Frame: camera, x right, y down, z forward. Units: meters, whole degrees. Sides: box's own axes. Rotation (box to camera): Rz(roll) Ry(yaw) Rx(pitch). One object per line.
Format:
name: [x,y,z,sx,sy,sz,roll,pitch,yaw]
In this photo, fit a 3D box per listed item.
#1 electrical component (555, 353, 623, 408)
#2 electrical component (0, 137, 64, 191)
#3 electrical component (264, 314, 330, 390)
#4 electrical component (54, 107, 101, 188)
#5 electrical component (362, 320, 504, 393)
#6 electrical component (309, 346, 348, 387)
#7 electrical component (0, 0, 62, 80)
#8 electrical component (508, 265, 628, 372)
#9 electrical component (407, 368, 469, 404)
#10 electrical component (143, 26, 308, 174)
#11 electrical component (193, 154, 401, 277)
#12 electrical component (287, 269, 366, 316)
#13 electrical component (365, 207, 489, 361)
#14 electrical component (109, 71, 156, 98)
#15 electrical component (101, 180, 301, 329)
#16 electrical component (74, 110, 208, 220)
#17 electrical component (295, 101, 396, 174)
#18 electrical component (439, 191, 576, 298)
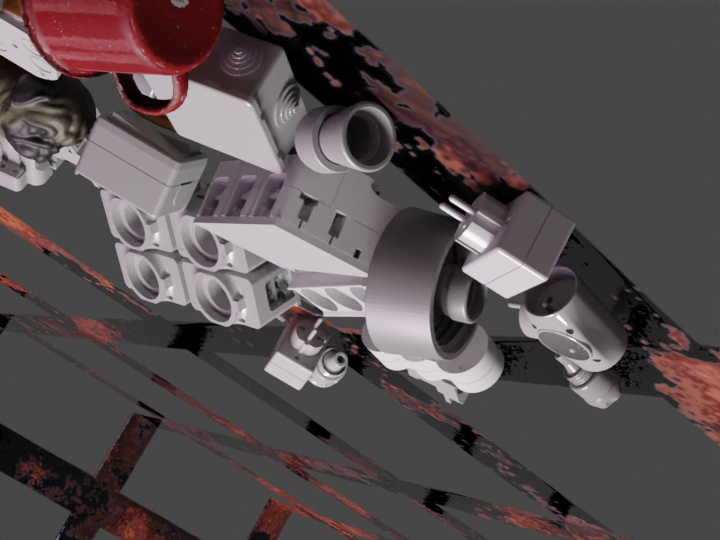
electrical component: [0.183,0.084,0.874,0.061,0.035,0.035,38,160,-19]
electrical component: [-0.313,-0.121,1.013,0.058,0.078,0.057,23,142,6]
electrical component: [-0.062,0.081,1.192,0.047,0.065,0.076,31,133,-6]
electrical component: [-0.250,-0.115,0.975,0.064,0.042,0.081,25,161,16]
electrical component: [0.057,0.061,0.970,0.138,0.052,0.073,13,156,40]
electrical component: [-0.034,0.109,1.249,0.048,0.048,0.062,34,154,-13]
electrical component: [-0.232,-0.178,0.765,0.080,0.051,0.080,26,162,9]
electrical component: [0.143,0.034,0.784,0.079,0.044,0.077,7,152,49]
electrical component: [0.079,0.091,1.037,0.064,0.042,0.081,23,160,22]
electrical component: [-0.087,-0.118,0.714,0.100,0.048,0.099,23,161,19]
electrical component: [-0.049,-0.044,0.804,0.089,0.061,0.150,28,169,-28]
electrical component: [0.000,0.000,0.876,0.079,0.063,0.121,38,160,-24]
electrical component: [0.056,0.013,0.764,0.060,0.108,0.108,11,155,29]
electrical component: [-0.161,-0.149,0.755,0.065,0.044,0.044,33,162,3]
electrical component: [-0.150,-0.020,0.974,0.186,0.060,0.105,14,125,38]
electrical component: [-0.182,-0.093,0.883,0.096,0.061,0.062,30,-163,8]
electrical component: [-0.010,-0.085,0.695,0.045,0.045,0.055,41,159,-31]
electrical component: [0.087,-0.025,0.704,0.077,0.047,0.066,32,162,-7]
